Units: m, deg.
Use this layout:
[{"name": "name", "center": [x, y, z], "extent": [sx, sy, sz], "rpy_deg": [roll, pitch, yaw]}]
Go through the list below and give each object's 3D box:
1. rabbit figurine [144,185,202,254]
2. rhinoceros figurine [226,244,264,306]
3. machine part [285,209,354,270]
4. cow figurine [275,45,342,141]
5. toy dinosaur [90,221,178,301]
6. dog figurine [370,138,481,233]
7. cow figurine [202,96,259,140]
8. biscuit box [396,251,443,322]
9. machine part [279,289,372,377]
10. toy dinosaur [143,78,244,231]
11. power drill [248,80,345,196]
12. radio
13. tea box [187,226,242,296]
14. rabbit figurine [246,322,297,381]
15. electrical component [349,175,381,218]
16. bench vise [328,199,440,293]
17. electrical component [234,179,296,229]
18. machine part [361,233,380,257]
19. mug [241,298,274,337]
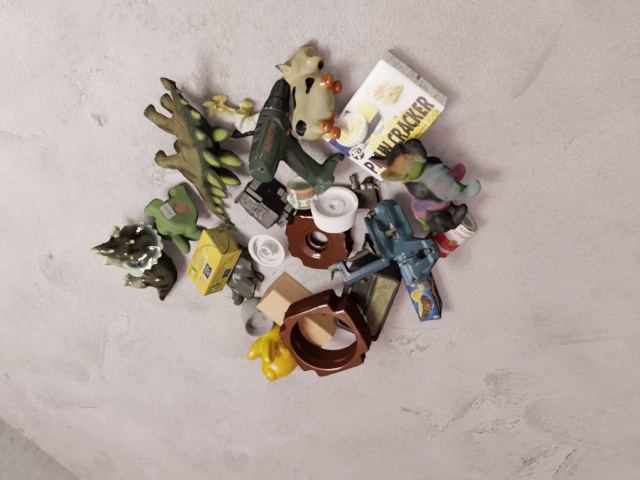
[{"name": "rabbit figurine", "center": [-0.380, -0.047, 1.425], "extent": [0.159, 0.121, 0.170], "rpy_deg": [44, 147, -8]}, {"name": "rhinoceros figurine", "center": [-0.217, 0.102, 1.475], "extent": [0.112, 0.073, 0.190], "rpy_deg": [12, 125, 11]}, {"name": "machine part", "center": [-0.003, -0.004, 1.338], "extent": [0.180, 0.056, 0.179], "rpy_deg": [10, 126, 14]}, {"name": "cow figurine", "center": [-0.024, -0.300, 1.100], "extent": [0.127, 0.085, 0.194], "rpy_deg": [-1, 88, 24]}, {"name": "toy dinosaur", "center": [-0.467, 0.073, 1.483], "extent": [0.192, 0.131, 0.404], "rpy_deg": [10, 154, 27]}, {"name": "dog figurine", "center": [0.202, -0.111, 1.111], "extent": [0.219, 0.109, 0.191], "rpy_deg": [10, 127, -19]}, {"name": "cow figurine", "center": [-0.180, -0.262, 1.220], "extent": [0.167, 0.068, 0.098], "rpy_deg": [17, 132, 13]}, {"name": "biscuit box", "center": [0.245, 0.103, 1.315], "extent": [0.059, 0.063, 0.202], "rpy_deg": [-12, 117, 24]}, {"name": "machine part", "center": [0.015, 0.235, 1.367], "extent": [0.201, 0.087, 0.201], "rpy_deg": [-23, 108, 22]}, {"name": "toy dinosaur", "center": [-0.283, -0.185, 1.255], "extent": [0.199, 0.105, 0.470], "rpy_deg": [25, 151, 18]}, {"name": "power drill", "center": [-0.047, -0.207, 1.162], "extent": [0.207, 0.232, 0.086], "rpy_deg": [33, 156, -31]}, {"name": "radio", "center": [0.121, 0.145, 1.380], "extent": [0.131, 0.073, 0.229], "rpy_deg": [20, 127, 6]}, {"name": "tea box", "center": [-0.282, 0.056, 1.420], "extent": [0.098, 0.068, 0.169], "rpy_deg": [50, 130, 25]}, {"name": "rabbit figurine", "center": [-0.141, 0.307, 1.553], "extent": [0.122, 0.162, 0.173], "rpy_deg": [4, 107, 32]}, {"name": "electrical component", "center": [0.108, -0.099, 1.240], "extent": [0.078, 0.045, 0.102], "rpy_deg": [3, 123, 17]}, {"name": "bench vise", "center": [0.138, 0.038, 1.195], "extent": [0.241, 0.129, 0.223], "rpy_deg": [-27, 93, 11]}, {"name": "electrical component", "center": [-0.123, -0.091, 1.286], "extent": [0.134, 0.115, 0.058], "rpy_deg": [40, 129, -6]}, {"name": "machine part", "center": [0.150, -0.014, 1.288], "extent": [0.084, 0.039, 0.138], "rpy_deg": [26, 130, 12]}, {"name": "mug", "center": [-0.174, 0.203, 1.512], "extent": [0.109, 0.107, 0.080], "rpy_deg": [-28, 123, -9]}]
